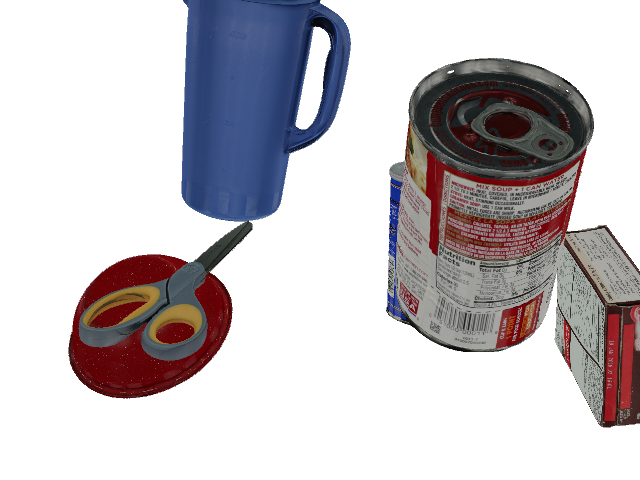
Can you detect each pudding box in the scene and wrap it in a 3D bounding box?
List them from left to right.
[{"bbox_3d":[0.185,0.053,0.694,0.039,0.090,0.113,-5,25,-3],"label":"pudding box"}]

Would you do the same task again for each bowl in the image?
[{"bbox_3d":[-0.166,0.065,0.984,0.162,0.162,0.055,0,-43,18],"label":"bowl"}]

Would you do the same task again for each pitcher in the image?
[{"bbox_3d":[-0.070,-0.145,1.099,0.144,0.243,0.149,-5,28,-27],"label":"pitcher"}]

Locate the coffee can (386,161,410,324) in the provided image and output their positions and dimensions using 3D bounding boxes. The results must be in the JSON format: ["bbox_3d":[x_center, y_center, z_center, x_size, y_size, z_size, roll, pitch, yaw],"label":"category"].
[{"bbox_3d":[0.115,0.001,1.006,0.103,0.140,0.103,0,15,0],"label":"coffee can"}]

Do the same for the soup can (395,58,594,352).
[{"bbox_3d":[0.066,-0.011,0.427,0.068,0.102,0.068,0,45,0],"label":"soup can"}]

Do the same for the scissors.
[{"bbox_3d":[-0.086,0.036,0.788,0.096,0.016,0.201,25,36,32],"label":"scissors"}]
